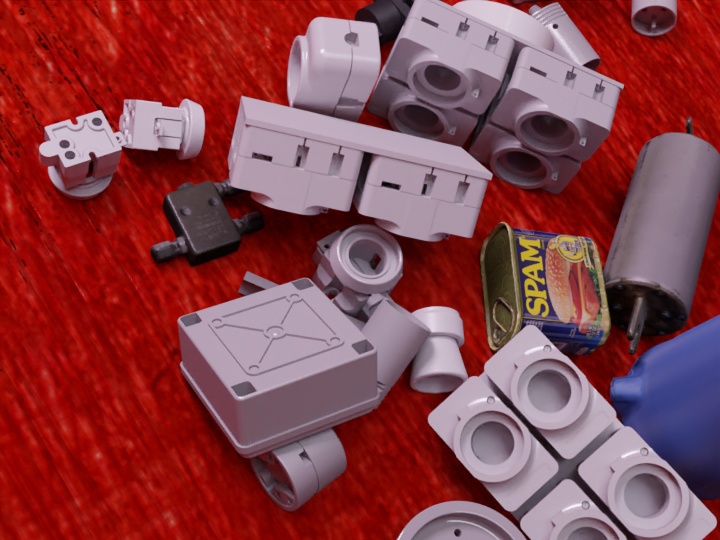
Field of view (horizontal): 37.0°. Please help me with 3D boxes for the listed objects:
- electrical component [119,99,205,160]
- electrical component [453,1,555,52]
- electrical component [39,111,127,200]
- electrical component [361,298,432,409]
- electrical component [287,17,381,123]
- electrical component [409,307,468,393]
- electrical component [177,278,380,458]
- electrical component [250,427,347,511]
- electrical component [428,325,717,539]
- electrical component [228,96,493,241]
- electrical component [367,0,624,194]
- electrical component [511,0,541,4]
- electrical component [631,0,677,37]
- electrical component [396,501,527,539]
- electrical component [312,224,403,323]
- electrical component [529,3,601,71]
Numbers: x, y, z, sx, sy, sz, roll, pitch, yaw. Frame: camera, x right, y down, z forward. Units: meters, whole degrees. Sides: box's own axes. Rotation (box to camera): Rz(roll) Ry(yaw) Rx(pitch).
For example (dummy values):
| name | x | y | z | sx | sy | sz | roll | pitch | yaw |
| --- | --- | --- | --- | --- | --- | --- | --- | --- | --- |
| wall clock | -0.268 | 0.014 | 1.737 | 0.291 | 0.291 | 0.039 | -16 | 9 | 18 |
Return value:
| name | x | y | z | sx | sy | sz | roll | pitch | yaw |
| --- | --- | --- | --- | --- | --- | --- | --- | --- | --- |
| electrical component | -0.154 | -0.112 | 0.843 | 0.055 | 0.066 | 0.048 | 3 | 97 | -25 |
| electrical component | 0.120 | -0.196 | 0.949 | 0.099 | 0.099 | 0.064 | 21 | 66 | -6 |
| electrical component | -0.210 | -0.084 | 0.810 | 0.066 | 0.055 | 0.048 | -23 | 72 | -26 |
| electrical component | 0.012 | 0.066 | 0.798 | 0.043 | 0.043 | 0.081 | 35 | 95 | 2 |
| electrical component | -0.025 | -0.160 | 0.884 | 0.059 | 0.095 | 0.053 | 3 | 63 | -16 |
| electrical component | 0.059 | 0.061 | 0.825 | 0.045 | 0.045 | 0.055 | 5 | 62 | -15 |
| electrical component | -0.058 | 0.065 | 0.753 | 0.109 | 0.056 | 0.109 | -18 | 37 | -25 |
| electrical component | -0.043 | 0.132 | 0.752 | 0.047 | 0.055 | 0.055 | -29 | 75 | -31 |
| electrical component | 0.149 | 0.142 | 0.771 | 0.105 | 0.060 | 0.186 | -42 | 77 | 0 |
| electrical component | -0.006 | -0.077 | 0.834 | 0.186 | 0.105 | 0.060 | 12 | 105 | -11 |
| electrical component | 0.110 | -0.142 | 0.911 | 0.186 | 0.105 | 0.060 | 23 | 59 | -5 |
| electrical component | 0.166 | -0.330 | 1.024 | 0.056 | 0.108 | 0.108 | -11 | 67 | -25 |
| electrical component | 0.294 | -0.278 | 1.074 | 0.043 | 0.043 | 0.081 | 15 | 60 | -10 |
| electrical component | 0.063 | 0.219 | 0.736 | 0.108 | 0.060 | 0.108 | 7 | 62 | -13 |
| electrical component | 0.000 | 0.000 | 0.831 | 0.058 | 0.057 | 0.078 | -31 | 76 | -28 |
| electrical component | 0.185 | -0.214 | 1.007 | 0.043 | 0.043 | 0.081 | -25 | 73 | -27 |
